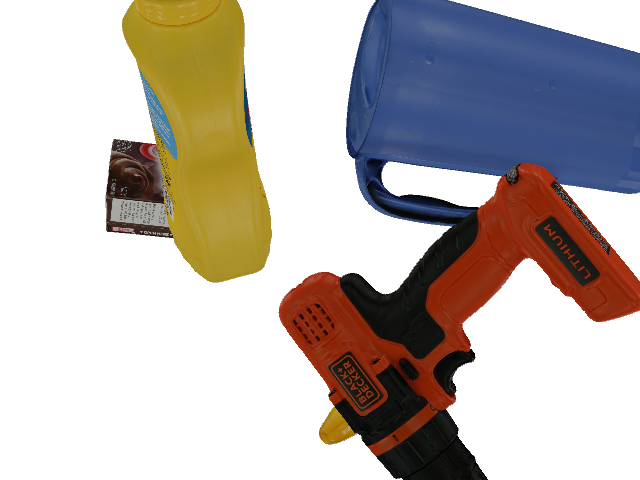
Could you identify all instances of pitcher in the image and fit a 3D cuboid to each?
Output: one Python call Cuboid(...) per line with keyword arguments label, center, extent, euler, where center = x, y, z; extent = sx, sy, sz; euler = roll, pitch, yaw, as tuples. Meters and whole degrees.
Cuboid(label="pitcher", center=(0.144, -0.097, 0.822), extent=(0.242, 0.145, 0.149), euler=(10, -46, -9))

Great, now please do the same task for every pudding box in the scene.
Cuboid(label="pudding box", center=(-0.138, -0.045, 0.923), extent=(0.090, 0.039, 0.113), euler=(5, 32, -10))

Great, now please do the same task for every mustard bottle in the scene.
Cuboid(label="mustard bottle", center=(-0.063, -0.072, 0.547), extent=(0.058, 0.096, 0.191), euler=(-13, -40, -7))

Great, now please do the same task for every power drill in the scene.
Cuboid(label="power drill", center=(0.092, 0.060, 0.624), extent=(0.188, 0.184, 0.057), euler=(-39, -1, 17))

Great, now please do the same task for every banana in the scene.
Cuboid(label="banana", center=(0.048, 0.118, 0.936), extent=(0.070, 0.037, 0.197), euler=(-27, 12, 19))
